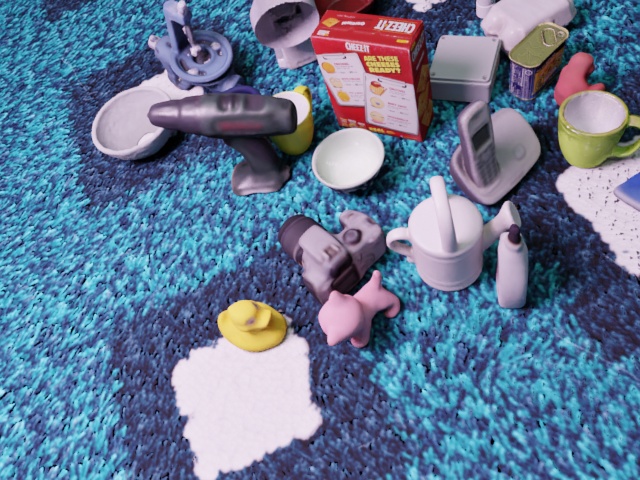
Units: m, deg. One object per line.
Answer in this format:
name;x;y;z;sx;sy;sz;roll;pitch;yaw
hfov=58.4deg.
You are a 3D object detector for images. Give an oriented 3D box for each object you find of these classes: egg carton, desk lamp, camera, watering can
egg carton;0.372;-0.395;1.024;0.150;0.069;0.107;-32;58;-4
desk lamp;-0.068;-0.425;1.076;0.118;0.214;0.203;-19;58;5
camera;0.008;0.003;0.876;0.143;0.101;0.136;-44;59;-11
watering can;0.180;-0.017;0.785;0.173;0.194;0.100;-27;57;0

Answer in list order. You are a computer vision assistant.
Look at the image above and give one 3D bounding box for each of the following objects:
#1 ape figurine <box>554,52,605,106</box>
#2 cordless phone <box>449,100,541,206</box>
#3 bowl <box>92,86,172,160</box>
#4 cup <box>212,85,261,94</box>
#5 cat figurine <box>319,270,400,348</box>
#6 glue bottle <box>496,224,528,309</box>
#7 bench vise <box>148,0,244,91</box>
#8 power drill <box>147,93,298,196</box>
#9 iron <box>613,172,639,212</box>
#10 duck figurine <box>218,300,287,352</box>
ape figurine;0.417;-0.261;0.921;0.076;0.092;0.077;-19;58;4
cordless phone;0.258;-0.153;0.847;0.094;0.185;0.148;37;76;30
bowl;-0.350;-0.215;1.115;0.167;0.075;0.167;-7;59;12
cup;-0.146;-0.225;1.053;0.117;0.095;0.092;30;72;28
cat figurine;0.048;0.096;0.802;0.067;0.118;0.128;37;76;30
glue bottle;0.252;0.025;0.753;0.037;0.173;0.078;-6;60;13
bench vise;-0.265;-0.365;1.091;0.207;0.220;0.121;7;63;19
power drill;-0.138;-0.162;0.947;0.229;0.209;0.075;-7;59;12
iron;0.540;-0.082;0.755;0.257;0.142;0.119;9;64;20
duck figurine;-0.109;0.118;0.851;0.104;0.086;0.077;4;62;17
